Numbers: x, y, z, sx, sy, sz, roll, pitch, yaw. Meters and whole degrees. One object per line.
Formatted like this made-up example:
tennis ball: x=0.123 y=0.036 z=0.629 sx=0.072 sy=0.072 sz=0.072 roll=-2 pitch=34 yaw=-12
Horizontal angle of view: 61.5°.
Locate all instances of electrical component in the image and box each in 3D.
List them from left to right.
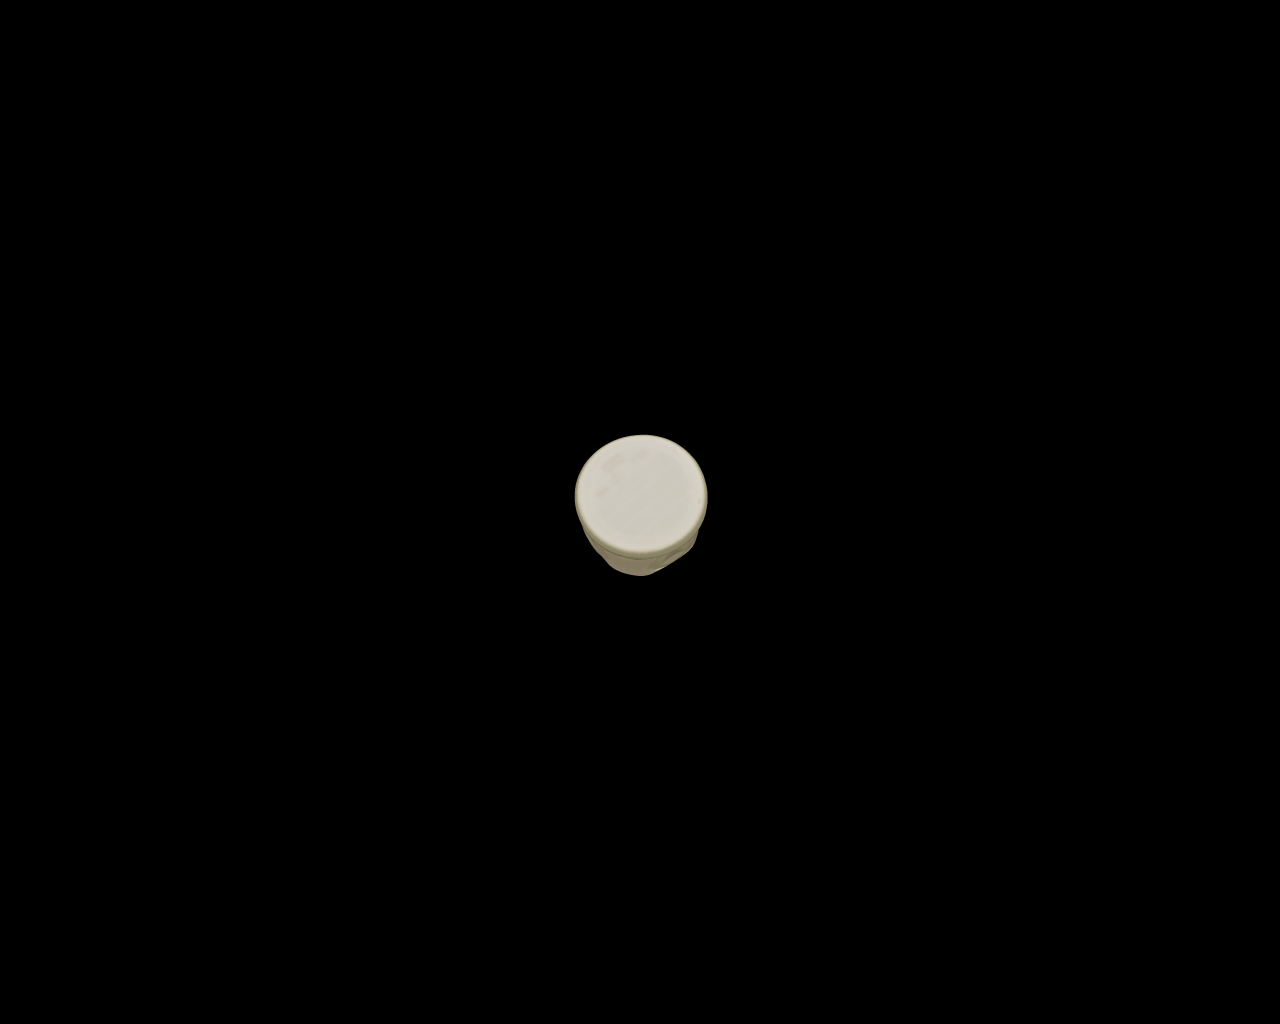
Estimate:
electrical component: x=0.001 y=-0.003 z=0.650 sx=0.080 sy=0.080 sz=0.051 roll=0 pitch=-23 yaw=0
